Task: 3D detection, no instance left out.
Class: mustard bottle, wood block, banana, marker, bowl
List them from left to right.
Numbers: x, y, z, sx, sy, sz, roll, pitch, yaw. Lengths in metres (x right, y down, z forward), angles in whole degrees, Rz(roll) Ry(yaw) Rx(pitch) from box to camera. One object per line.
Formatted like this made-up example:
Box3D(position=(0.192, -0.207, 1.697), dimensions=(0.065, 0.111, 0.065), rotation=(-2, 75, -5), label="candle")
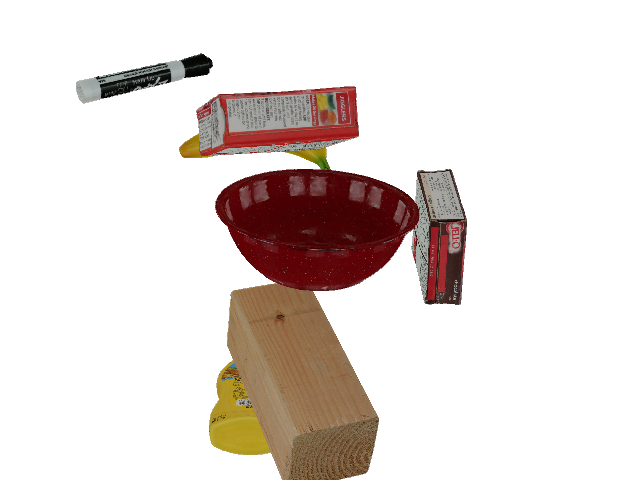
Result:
Box3D(position=(-0.147, -0.138, 0.905), dimensions=(0.120, 0.020, 0.020), rotation=(-18, 8, -27), label="marker")
Box3D(position=(-0.084, 0.191, 1.342), dimensions=(0.096, 0.058, 0.191), rotation=(-2, 26, 1), label="mustard bottle")
Box3D(position=(-0.075, -0.121, 1.320), dimensions=(0.198, 0.037, 0.069), rotation=(6, 39, 16), label="banana")
Box3D(position=(-0.023, 0.145, 1.111), dimensions=(0.090, 0.090, 0.206), rotation=(-9, 43, -19), label="wood block")
Box3D(position=(-0.003, -0.004, 0.850), dimensions=(0.162, 0.055, 0.162), rotation=(2, 24, -1), label="bowl")

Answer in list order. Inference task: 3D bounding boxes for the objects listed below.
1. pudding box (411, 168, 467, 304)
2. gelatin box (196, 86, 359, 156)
Box3D(position=(0.112, -0.005, 1.010), dimensions=(0.039, 0.090, 0.113), rotation=(0, 28, -3), label="pudding box")
Box3D(position=(-0.026, -0.065, 0.586), dimensions=(0.073, 0.030, 0.089), rotation=(-5, 3, -14), label="gelatin box")
